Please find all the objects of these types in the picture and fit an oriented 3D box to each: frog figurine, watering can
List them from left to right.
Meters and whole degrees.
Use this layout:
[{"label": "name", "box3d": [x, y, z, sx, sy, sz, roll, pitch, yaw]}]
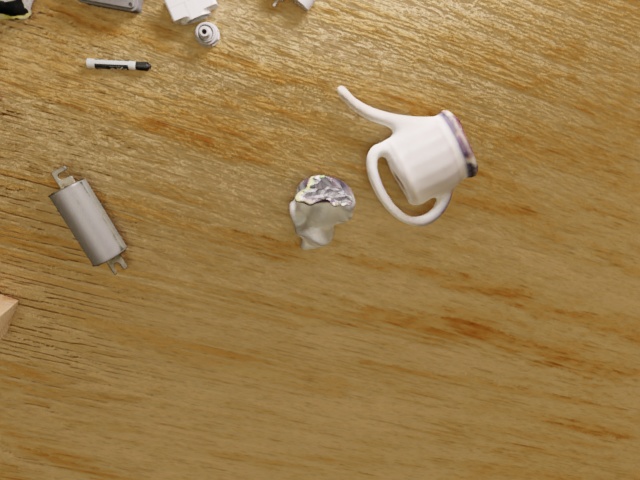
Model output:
[{"label": "frog figurine", "box3d": [0.003, -0.055, 1.102, 0.138, 0.125, 0.155, -9, 142, -12]}, {"label": "watering can", "box3d": [0.191, -0.198, 1.071, 0.224, 0.105, 0.344, -28, 105, 0]}]
